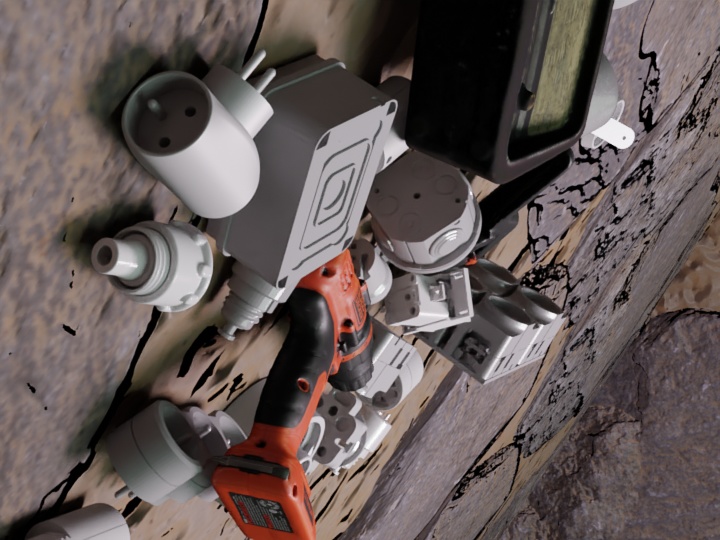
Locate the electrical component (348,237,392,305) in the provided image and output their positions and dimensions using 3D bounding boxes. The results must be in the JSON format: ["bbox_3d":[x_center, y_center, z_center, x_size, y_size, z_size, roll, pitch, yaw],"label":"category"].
[{"bbox_3d":[0.000,0.000,0.802,0.040,0.040,0.046,-51,155,-10],"label":"electrical component"}]

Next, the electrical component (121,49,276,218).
[{"bbox_3d":[-0.069,-0.073,0.522,0.079,0.043,0.077,-52,160,-8],"label":"electrical component"}]

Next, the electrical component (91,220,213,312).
[{"bbox_3d":[-0.109,-0.004,0.545,0.048,0.048,0.062,-58,153,11],"label":"electrical component"}]

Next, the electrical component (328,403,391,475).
[{"bbox_3d":[-0.003,0.167,1.060,0.078,0.040,0.040,-53,160,-3],"label":"electrical component"}]

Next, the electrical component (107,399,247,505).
[{"bbox_3d":[-0.127,0.130,0.707,0.074,0.052,0.138,-34,161,7],"label":"electrical component"}]

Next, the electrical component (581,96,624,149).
[{"bbox_3d":[0.208,-0.149,1.004,0.058,0.057,0.078,-59,160,13],"label":"electrical component"}]

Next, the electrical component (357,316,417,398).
[{"bbox_3d":[0.004,0.070,0.904,0.055,0.050,0.089,-55,160,0],"label":"electrical component"}]

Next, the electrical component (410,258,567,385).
[{"bbox_3d":[0.125,0.043,1.054,0.060,0.105,0.186,-61,159,17],"label":"electrical component"}]

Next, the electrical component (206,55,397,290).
[{"bbox_3d":[-0.035,-0.056,0.606,0.078,0.057,0.113,-33,151,-46],"label":"electrical component"}]

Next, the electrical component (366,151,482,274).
[{"bbox_3d":[0.046,-0.042,0.779,0.080,0.080,0.051,-51,155,-11],"label":"electrical component"}]

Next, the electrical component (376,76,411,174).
[{"bbox_3d":[0.005,-0.083,0.672,0.081,0.043,0.043,-42,157,-31],"label":"electrical component"}]

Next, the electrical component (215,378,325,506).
[{"bbox_3d":[-0.073,0.144,0.837,0.108,0.060,0.108,-45,158,-24],"label":"electrical component"}]

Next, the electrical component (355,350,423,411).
[{"bbox_3d":[0.026,0.095,0.993,0.047,0.055,0.055,-32,151,-54],"label":"electrical component"}]

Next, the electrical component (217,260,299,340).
[{"bbox_3d":[-0.063,0.009,0.671,0.078,0.040,0.040,-56,160,6],"label":"electrical component"}]

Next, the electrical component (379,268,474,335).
[{"bbox_3d":[0.055,0.027,0.922,0.064,0.042,0.081,8,160,-41],"label":"electrical component"}]

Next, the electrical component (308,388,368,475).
[{"bbox_3d":[-0.026,0.143,0.946,0.078,0.058,0.057,-53,157,-4],"label":"electrical component"}]

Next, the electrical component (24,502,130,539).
[{"bbox_3d":[-0.184,0.173,0.659,0.043,0.043,0.081,-60,159,15],"label":"electrical component"}]

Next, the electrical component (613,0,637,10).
[{"bbox_3d":[0.163,-0.228,0.724,0.099,0.099,0.064,-53,167,-5],"label":"electrical component"}]
